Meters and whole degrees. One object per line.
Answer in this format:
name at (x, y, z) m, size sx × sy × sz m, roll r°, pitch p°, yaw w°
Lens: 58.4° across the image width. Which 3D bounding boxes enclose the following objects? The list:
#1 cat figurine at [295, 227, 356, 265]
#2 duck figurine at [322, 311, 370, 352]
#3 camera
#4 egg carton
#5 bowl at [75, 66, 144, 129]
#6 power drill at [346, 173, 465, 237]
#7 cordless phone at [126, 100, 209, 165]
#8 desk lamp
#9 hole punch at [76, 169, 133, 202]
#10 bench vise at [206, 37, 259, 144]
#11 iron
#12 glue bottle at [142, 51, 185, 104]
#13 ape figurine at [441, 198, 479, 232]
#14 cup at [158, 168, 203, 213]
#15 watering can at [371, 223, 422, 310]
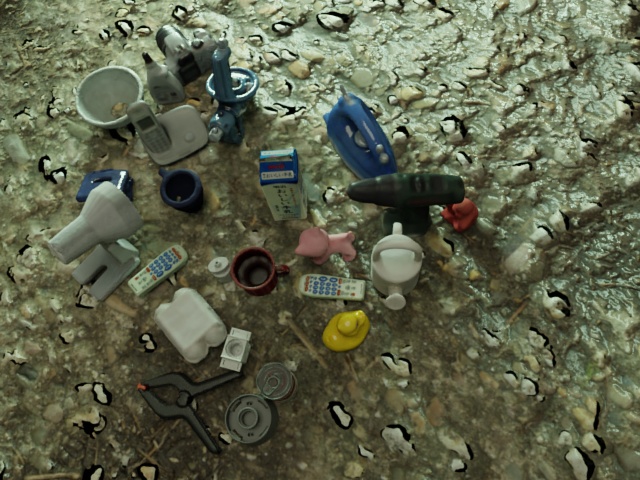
cat figurine at (0.011, 0.004, 1.196) m, size 0.127 × 0.118 × 0.067 m, roll -10°, pitch 70°, yaw 2°
duck figurine at (0.051, 0.177, 1.147) m, size 0.104 × 0.086 × 0.077 m, roll -32°, pitch 71°, yaw -7°
camera at (-0.335, -0.477, 1.406) m, size 0.143 × 0.101 × 0.136 m, roll -34°, pitch 71°, yaw -7°
egg carton at (-0.266, 0.174, 1.184) m, size 0.107 × 0.069 × 0.150 m, roll -43°, pitch 72°, yaw -10°
bowl at (-0.495, -0.331, 1.381) m, size 0.167 × 0.075 × 0.167 m, roll -1°, pitch 70°, yaw 4°
power drill at (0.171, -0.072, 1.161) m, size 0.229 × 0.208 × 0.075 m, roll -7°, pitch 70°, yaw 2°
cordless phone at (-0.343, -0.261, 1.284) m, size 0.147 × 0.185 × 0.094 m, roll -30°, pitch 70°, yaw -6°
desk lamp at (-0.451, 0.003, 1.183) m, size 0.117 × 0.214 × 0.203 m, roll 37°, pitch 77°, yaw 16°
hole punch at (-0.487, -0.117, 1.295) m, size 0.108 × 0.091 × 0.101 m, roll -6°, pitch 70°, yaw 3°
bench vise at (-0.199, -0.327, 1.278) m, size 0.121 × 0.220 × 0.207 m, roll -4°, pitch 70°, yaw 4°
iron at (0.104, -0.218, 1.255) m, size 0.118 × 0.141 × 0.258 m, roll -29°, pitch 71°, yaw -6°
glue bottle at (-0.376, -0.381, 1.337) m, size 0.078 × 0.173 × 0.037 m, roll -5°, pitch 70°, yaw 3°
ape figurine at (0.299, -0.061, 1.209) m, size 0.076 × 0.092 × 0.078 m, roll -1°, pitch 70°, yaw 5°
cup at (-0.307, -0.106, 1.274) m, size 0.117 × 0.095 × 0.092 m, roll 38°, pitch 78°, yaw 16°
watering can at (0.153, 0.048, 1.127) m, size 0.101 × 0.194 × 0.172 m, roll -19°, pitch 70°, yaw -2°
